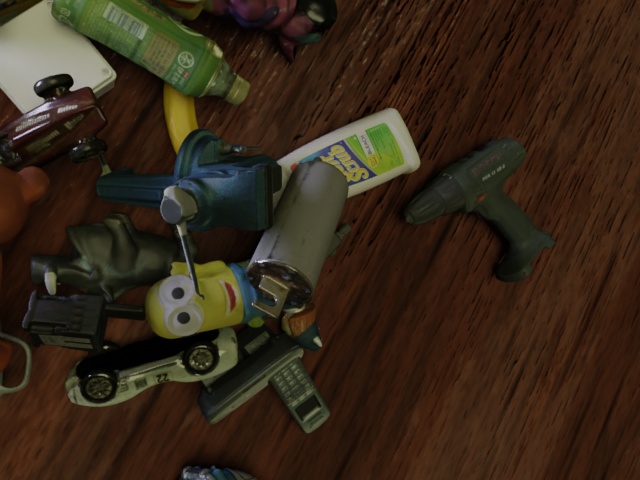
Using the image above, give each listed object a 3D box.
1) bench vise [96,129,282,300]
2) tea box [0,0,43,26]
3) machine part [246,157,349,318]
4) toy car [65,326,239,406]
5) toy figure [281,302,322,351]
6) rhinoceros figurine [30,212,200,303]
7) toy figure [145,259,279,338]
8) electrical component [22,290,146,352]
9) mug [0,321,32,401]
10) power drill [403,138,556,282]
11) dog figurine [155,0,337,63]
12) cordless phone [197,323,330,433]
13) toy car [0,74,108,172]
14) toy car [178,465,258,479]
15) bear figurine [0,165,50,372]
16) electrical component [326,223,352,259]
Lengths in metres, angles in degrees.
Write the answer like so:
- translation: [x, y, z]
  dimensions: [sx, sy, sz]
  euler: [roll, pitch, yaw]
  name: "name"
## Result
- translation: [-0.154, -0.056, 0.597]
  dimensions: [0.241, 0.224, 0.128]
  euler: [5, 119, 16]
  name: "bench vise"
- translation: [-0.344, -0.288, 0.582]
  dimensions: [0.170, 0.098, 0.068]
  euler: [-36, 104, -18]
  name: "tea box"
- translation: [-0.021, -0.012, 0.624]
  dimensions: [0.079, 0.079, 0.243]
  euler: [35, 47, -18]
  name: "machine part"
- translation: [-0.199, 0.146, 0.644]
  dimensions: [0.202, 0.074, 0.056]
  euler: [-14, 115, -11]
  name: "toy car"
- translation: [-0.035, 0.082, 0.726]
  dimensions: [0.058, 0.064, 0.154]
  euler: [-11, 101, 15]
  name: "toy figure"
- translation: [-0.240, 0.024, 0.645]
  dimensions: [0.190, 0.073, 0.112]
  euler: [2, 100, -23]
  name: "rhinoceros figurine"
- translation: [-0.111, 0.069, 0.632]
  dimensions: [0.180, 0.089, 0.082]
  euler: [-12, 62, -30]
  name: "toy figure"
- translation: [-0.262, 0.094, 0.606]
  dimensions: [0.119, 0.075, 0.048]
  euler: [10, 61, -15]
  name: "electrical component"
- translation: [-0.375, 0.124, 0.584]
  dimensions: [0.109, 0.081, 0.107]
  euler: [3, 81, -13]
  name: "mug"
- translation: [0.256, -0.034, 0.835]
  dimensions: [0.232, 0.086, 0.207]
  euler: [-42, 97, -19]
  name: "power drill"
- translation: [-0.084, -0.295, 0.655]
  dimensions: [0.192, 0.219, 0.108]
  euler: [2, 86, 16]
  name: "dog figurine"
- translation: [-0.069, 0.213, 0.712]
  dimensions: [0.146, 0.089, 0.184]
  euler: [-36, 123, -15]
  name: "cordless phone"
- translation: [-0.312, -0.101, 0.567]
  dimensions: [0.202, 0.053, 0.089]
  euler: [-19, 98, 22]
  name: "toy car"
- translation: [-0.113, 0.353, 0.686]
  dimensions: [0.103, 0.109, 0.161]
  euler: [-16, 85, -43]
  name: "toy car"
- translation: [-0.347, 0.017, 0.531]
  dimensions: [0.120, 0.131, 0.196]
  euler: [12, 58, -4]
  name: "bear figurine"
- translation: [-0.002, -0.002, 0.758]
  dimensions: [0.094, 0.021, 0.063]
  euler: [-45, 106, -15]
  name: "electrical component"
